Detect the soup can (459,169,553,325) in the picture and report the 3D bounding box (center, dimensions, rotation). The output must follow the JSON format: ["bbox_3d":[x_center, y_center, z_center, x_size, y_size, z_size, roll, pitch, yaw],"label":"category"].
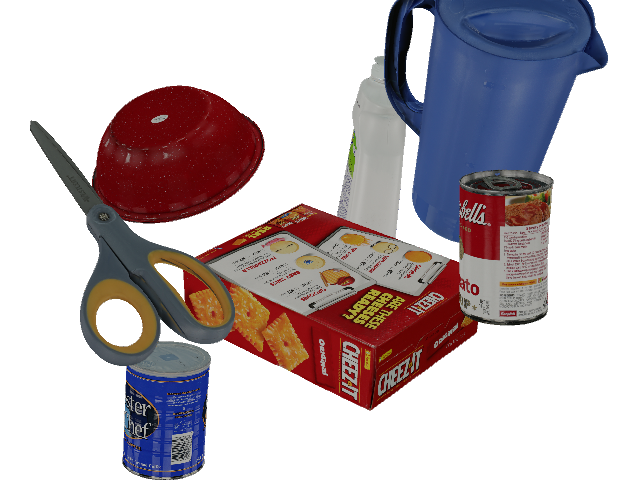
[{"bbox_3d":[0.137,0.004,0.792,0.068,0.102,0.068,-2,17,0],"label":"soup can"}]

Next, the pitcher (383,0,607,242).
[{"bbox_3d":[0.141,-0.116,0.959,0.144,0.149,0.243,-12,-40,-16],"label":"pitcher"}]

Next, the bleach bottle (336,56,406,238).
[{"bbox_3d":[0.055,-0.066,1.120,0.068,0.251,0.102,2,29,-9],"label":"bleach bottle"}]

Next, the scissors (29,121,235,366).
[{"bbox_3d":[-0.139,0.003,0.638,0.202,0.016,0.096,37,50,18],"label":"scissors"}]

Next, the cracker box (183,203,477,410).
[{"bbox_3d":[0.010,0.051,0.944,0.214,0.072,0.163,22,34,34],"label":"cracker box"}]

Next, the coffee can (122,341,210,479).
[{"bbox_3d":[-0.189,0.207,1.309,0.103,0.140,0.103,4,15,-1],"label":"coffee can"}]

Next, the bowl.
[{"bbox_3d":[-0.134,-0.088,0.943,0.162,0.055,0.162,-9,42,8],"label":"bowl"}]
